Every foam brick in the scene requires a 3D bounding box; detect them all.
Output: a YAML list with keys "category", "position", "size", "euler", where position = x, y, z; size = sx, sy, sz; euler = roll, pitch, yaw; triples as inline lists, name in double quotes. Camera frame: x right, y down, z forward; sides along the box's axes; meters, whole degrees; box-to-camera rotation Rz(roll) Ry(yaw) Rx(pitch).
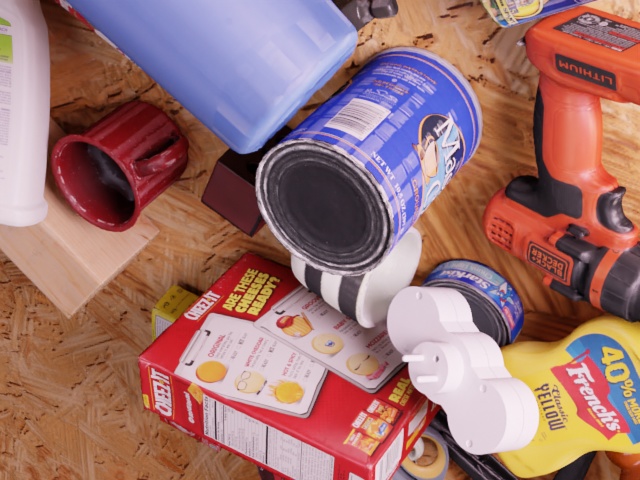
- category: "foam brick"
  position: [-0.047, -0.051, 0.838]
  size: [0.053, 0.078, 0.051]
  euler: [35, 136, 6]

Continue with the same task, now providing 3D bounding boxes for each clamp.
- category: "clamp"
  position: [0.177, 0.228, 0.921]
  size: [0.165, 0.036, 0.210]
  euler: [8, 128, 40]

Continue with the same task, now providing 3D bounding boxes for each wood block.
- category: "wood block"
  position: [-0.264, -0.041, 0.998]
  size: [0.206, 0.090, 0.090]
  euler: [46, 137, -4]

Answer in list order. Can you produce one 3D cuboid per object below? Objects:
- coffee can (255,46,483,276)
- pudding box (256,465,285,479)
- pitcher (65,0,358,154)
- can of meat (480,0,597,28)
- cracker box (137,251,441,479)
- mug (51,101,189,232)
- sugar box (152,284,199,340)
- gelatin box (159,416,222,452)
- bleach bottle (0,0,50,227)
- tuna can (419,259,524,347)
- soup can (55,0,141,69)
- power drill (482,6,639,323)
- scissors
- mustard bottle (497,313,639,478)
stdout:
- category: "coffee can"
  position: [0.036, -0.056, 0.725]
  size: [0.103, 0.140, 0.103]
  euler: [20, 133, 23]
- category: "pudding box"
  position: [-0.006, 0.241, 0.983]
  size: [0.039, 0.090, 0.113]
  euler: [-42, 125, 14]
- category: "pitcher"
  position: [-0.087, -0.179, 0.653]
  size: [0.243, 0.144, 0.149]
  euler: [44, 148, -4]
- category: "can of meat"
  position: [0.128, -0.181, 0.620]
  size: [0.084, 0.057, 0.102]
  euler: [-9, 116, 44]
- category: "cracker box"
  position: [-0.015, 0.112, 0.880]
  size: [0.214, 0.164, 0.072]
  euler: [21, 131, 22]
- category: "mug"
  position: [-0.158, -0.068, 0.903]
  size: [0.117, 0.081, 0.093]
  euler: [-10, 116, 41]
- category: "sugar box"
  position: [-0.077, 0.117, 1.017]
  size: [0.176, 0.048, 0.093]
  euler: [22, 137, 17]
- category: "gelatin box"
  position: [-0.123, 0.159, 1.033]
  size: [0.073, 0.030, 0.089]
  euler: [25, 143, 18]
- category: "bleach bottle"
  position: [-0.263, -0.144, 0.881]
  size: [0.102, 0.068, 0.251]
  euler: [12, 102, 4]
- category: "tuna can"
  position: [0.115, 0.058, 0.834]
  size: [0.086, 0.033, 0.086]
  euler: [20, 133, 23]
- category: "soup can"
  position: [-0.151, -0.184, 0.817]
  size: [0.102, 0.068, 0.069]
  euler: [39, 137, 4]
- category: "power drill"
  position: [0.183, -0.038, 0.665]
  size: [0.185, 0.057, 0.188]
  euler: [31, 135, 37]
- category: "scissors"
  position: [0.112, 0.225, 0.934]
  size: [0.201, 0.016, 0.096]
  euler: [33, 112, -22]
- category: "mustard bottle"
  position: [0.198, 0.101, 0.736]
  size: [0.192, 0.058, 0.096]
  euler: [-26, 82, 43]
